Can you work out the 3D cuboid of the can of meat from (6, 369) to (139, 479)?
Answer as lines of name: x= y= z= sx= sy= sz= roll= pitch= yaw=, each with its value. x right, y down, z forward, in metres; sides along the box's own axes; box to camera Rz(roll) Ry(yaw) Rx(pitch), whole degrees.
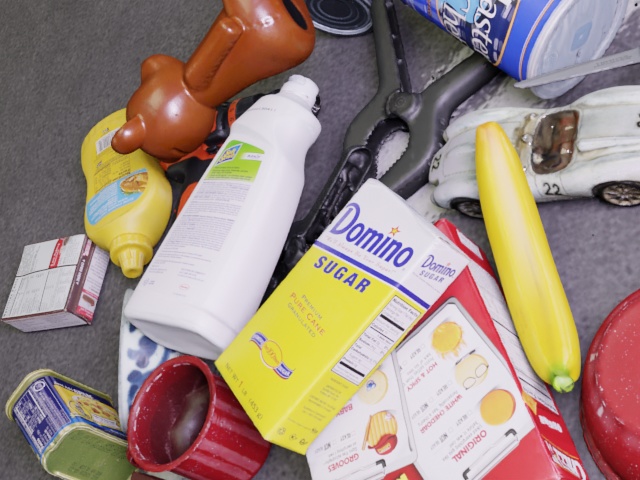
can of meat: x=-0.209 y=0.167 z=0.923 sx=0.057 sy=0.102 sz=0.084 roll=-53 pitch=45 yaw=2

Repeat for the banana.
banana: x=0.139 y=0.016 z=0.703 sx=0.037 sy=0.069 sz=0.198 roll=-12 pitch=62 yaw=-3

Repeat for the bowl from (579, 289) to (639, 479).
bowl: x=0.216 y=0.079 z=0.626 sx=0.162 sy=0.055 sz=0.162 roll=-23 pitch=52 yaw=32

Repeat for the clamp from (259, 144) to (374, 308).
clamp: x=-0.006 y=0.001 z=0.859 sx=0.172 sy=0.039 sz=0.120 roll=-29 pitch=44 yaw=44

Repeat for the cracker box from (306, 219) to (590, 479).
cracker box: x=0.070 y=0.117 z=0.723 sx=0.164 sy=0.072 sz=0.214 roll=-37 pitch=47 yaw=20

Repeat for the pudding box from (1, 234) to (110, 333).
pudding box: x=-0.272 y=0.045 z=1.100 sx=0.114 sy=0.039 sz=0.090 roll=-11 pitch=59 yaw=40

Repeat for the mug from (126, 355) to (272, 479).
mug: x=-0.100 y=0.154 z=0.845 sx=0.117 sy=0.081 sz=0.093 roll=-34 pitch=47 yaw=21

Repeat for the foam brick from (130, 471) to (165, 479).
foam brick: x=-0.130 y=0.231 z=0.847 sx=0.053 sy=0.051 sz=0.078 roll=9 pitch=71 yaw=44

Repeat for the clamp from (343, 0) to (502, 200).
clamp: x=0.069 y=-0.114 z=0.885 sx=0.165 sy=0.036 sz=0.210 roll=29 pitch=88 yaw=39

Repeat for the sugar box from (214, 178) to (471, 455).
sugar box: x=0.011 y=0.050 z=0.727 sx=0.176 sy=0.048 sz=0.093 roll=-52 pitch=41 yaw=7

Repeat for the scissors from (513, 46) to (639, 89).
scissors: x=0.238 y=-0.116 z=0.700 sx=0.202 sy=0.016 sz=0.096 roll=-24 pitch=47 yaw=1

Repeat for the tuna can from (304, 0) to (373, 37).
tuna can: x=0.017 y=-0.221 z=0.967 sx=0.086 sy=0.086 sz=0.033 roll=-3 pitch=65 yaw=41

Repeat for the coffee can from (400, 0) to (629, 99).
coffee can: x=0.139 y=-0.184 z=0.786 sx=0.140 sy=0.102 sz=0.103 roll=41 pitch=96 yaw=28

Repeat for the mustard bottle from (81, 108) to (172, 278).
mustard bottle: x=-0.192 y=-0.043 z=1.066 sx=0.096 sy=0.058 sz=0.191 roll=-27 pitch=49 yaw=19

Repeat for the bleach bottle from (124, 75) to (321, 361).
bleach bottle: x=-0.058 y=-0.028 z=0.863 sx=0.103 sy=0.068 sz=0.250 roll=8 pitch=62 yaw=37

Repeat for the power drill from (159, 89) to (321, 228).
power drill: x=-0.081 y=-0.045 z=0.972 sx=0.185 sy=0.057 sz=0.187 roll=-17 pitch=53 yaw=34
